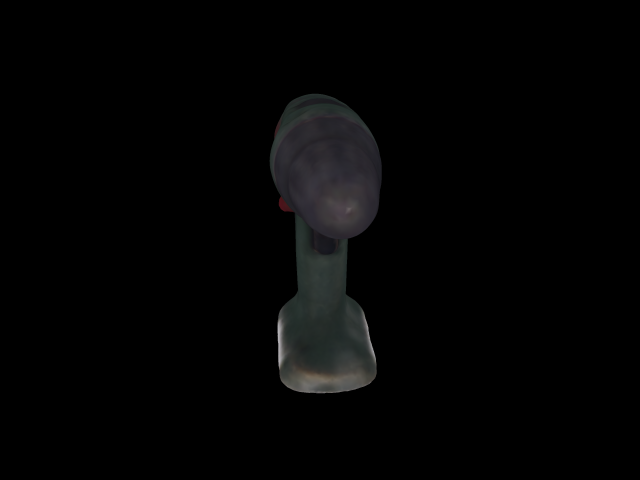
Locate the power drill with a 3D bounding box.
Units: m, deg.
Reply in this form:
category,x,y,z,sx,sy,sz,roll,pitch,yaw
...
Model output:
category,x,y,z,sx,sy,sz,roll,pitch,yaw
power drill,0.004,0.001,0.400,0.075,0.208,0.229,-3,33,-5
